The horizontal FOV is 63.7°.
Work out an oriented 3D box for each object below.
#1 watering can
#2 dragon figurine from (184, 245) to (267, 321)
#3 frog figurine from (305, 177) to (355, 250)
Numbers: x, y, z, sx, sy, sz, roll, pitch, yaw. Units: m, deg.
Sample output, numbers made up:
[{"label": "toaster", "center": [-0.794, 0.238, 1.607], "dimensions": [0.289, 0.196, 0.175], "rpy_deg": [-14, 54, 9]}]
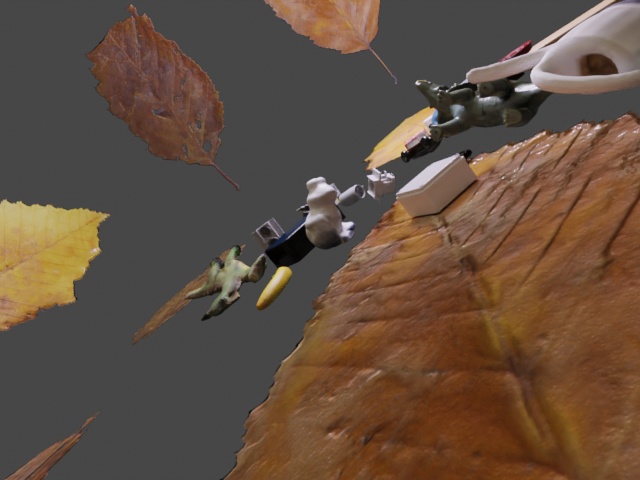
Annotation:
[{"label": "watering can", "center": [0.433, -0.314, 0.863], "dimensions": [0.226, 0.102, 0.351], "rpy_deg": [-36, 32, -17]}, {"label": "dragon figurine", "center": [-0.297, 0.146, 1.535], "dimensions": [0.406, 0.121, 0.247], "rpy_deg": [-35, 17, 22]}, {"label": "frog figurine", "center": [0.004, -0.062, 1.223], "dimensions": [0.121, 0.159, 0.140], "rpy_deg": [-33, 9, 36]}]
